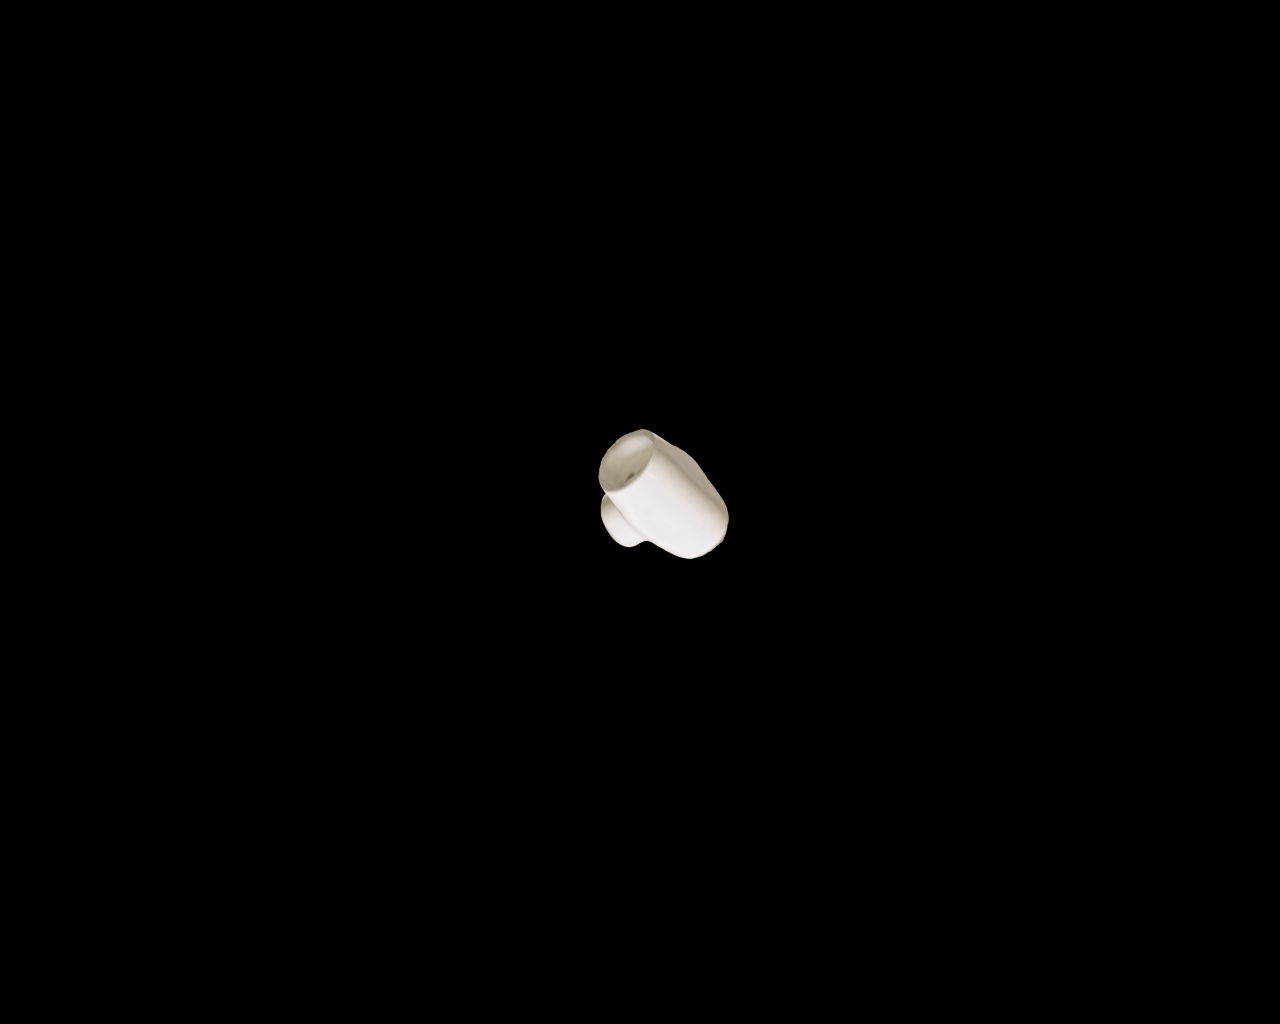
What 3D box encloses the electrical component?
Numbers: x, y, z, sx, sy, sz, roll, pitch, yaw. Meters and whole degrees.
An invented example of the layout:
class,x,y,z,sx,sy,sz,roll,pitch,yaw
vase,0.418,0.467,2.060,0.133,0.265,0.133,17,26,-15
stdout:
class,x,y,z,sx,sy,sz,roll,pitch,yaw
electrical component,0.001,-0.003,0.650,0.079,0.044,0.077,-27,-49,26
